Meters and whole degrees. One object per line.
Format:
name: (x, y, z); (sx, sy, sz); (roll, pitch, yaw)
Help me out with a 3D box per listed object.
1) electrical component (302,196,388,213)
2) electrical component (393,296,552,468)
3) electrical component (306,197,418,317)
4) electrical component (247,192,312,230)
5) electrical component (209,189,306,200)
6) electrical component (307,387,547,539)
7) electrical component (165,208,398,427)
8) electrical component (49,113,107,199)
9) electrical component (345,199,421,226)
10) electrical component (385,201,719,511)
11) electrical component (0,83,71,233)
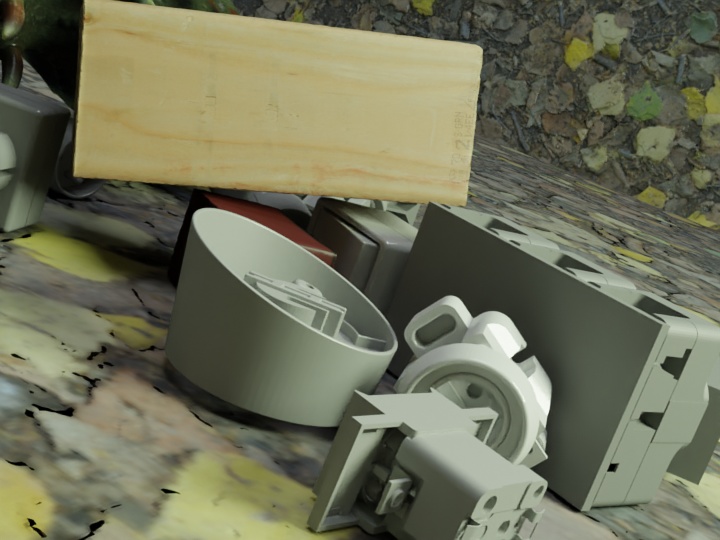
electrical component: (-0.012, -0.038, 0.739); (0.048, 0.066, 0.055); (24, 47, 17)
electrical component: (0.046, 0.054, 0.444); (0.078, 0.058, 0.057); (57, 17, -3)
electrical component: (0.000, 0.000, 0.606); (0.061, 0.061, 0.096); (12, 15, -35)
electrical component: (-0.052, -0.028, 0.687); (0.043, 0.043, 0.081); (17, 13, -16)
electrical component: (-0.072, -0.064, 0.774); (0.054, 0.059, 0.095); (14, 14, -26)
electrical component: (0.026, 0.075, 0.374); (0.064, 0.042, 0.081); (32, 17, 37)
electrical component: (-0.033, 0.021, 0.455); (0.099, 0.064, 0.099); (19, 12, -4)
electrical component: (-0.206, -0.079, 0.661); (0.077, 0.043, 0.079); (29, 15, 34)
electrical component: (0.002, -0.050, 0.814); (0.047, 0.065, 0.077); (11, 16, -38)
electrical component: (0.087, 0.037, 0.519); (0.062, 0.089, 0.150); (9, 17, -42)
electrical component: (-0.189, -0.056, 0.537); (0.047, 0.065, 0.076); (21, 12, 4)
